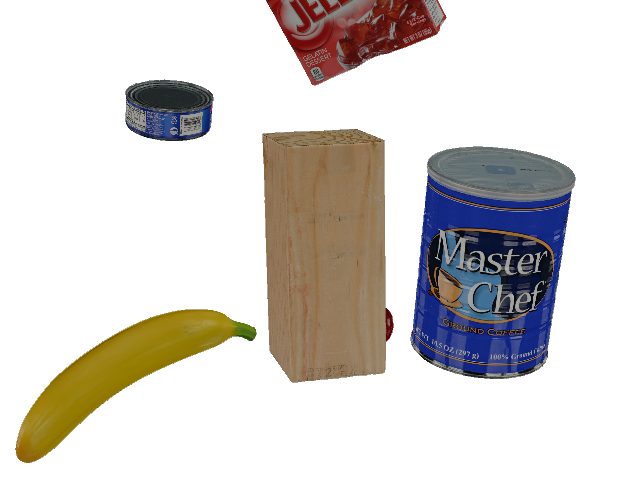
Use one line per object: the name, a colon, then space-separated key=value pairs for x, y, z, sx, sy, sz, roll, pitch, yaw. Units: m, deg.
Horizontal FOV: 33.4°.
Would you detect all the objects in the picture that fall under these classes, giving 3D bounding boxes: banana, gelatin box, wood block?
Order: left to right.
banana: x=-0.142 y=0.098 z=0.768 sx=0.198 sy=0.069 sz=0.037 roll=-27 pitch=38 yaw=-2
wood block: x=0.004 y=0.010 z=0.946 sx=0.090 sy=0.206 sz=0.091 roll=-4 pitch=13 yaw=-14
gelatin box: x=0.017 y=-0.140 z=0.620 sx=0.089 sy=0.073 sz=0.030 roll=-18 pitch=24 yaw=29

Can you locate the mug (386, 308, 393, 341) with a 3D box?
mug: x=0.043 y=0.095 z=1.357 sx=0.117 sy=0.081 sz=0.093 roll=20 pitch=29 yaw=31

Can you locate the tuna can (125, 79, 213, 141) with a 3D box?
tuna can: x=-0.149 y=-0.128 z=1.050 sx=0.086 sy=0.034 sz=0.086 roll=5 pitch=27 yaw=-3

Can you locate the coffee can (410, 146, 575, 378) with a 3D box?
coffee can: x=0.122 y=0.014 z=0.770 sx=0.103 sy=0.140 sz=0.103 roll=3 pitch=22 yaw=-1
